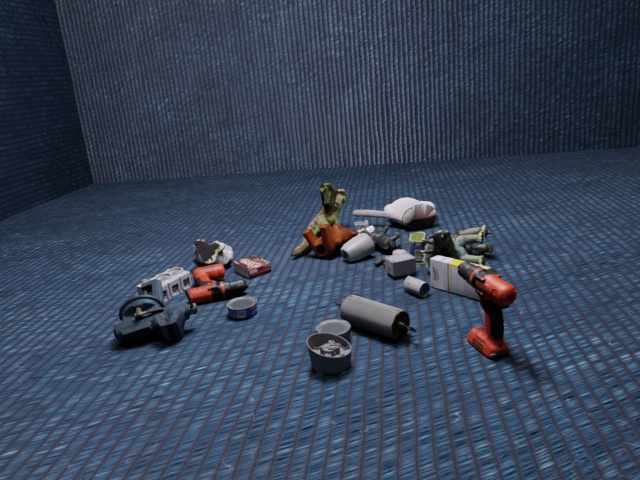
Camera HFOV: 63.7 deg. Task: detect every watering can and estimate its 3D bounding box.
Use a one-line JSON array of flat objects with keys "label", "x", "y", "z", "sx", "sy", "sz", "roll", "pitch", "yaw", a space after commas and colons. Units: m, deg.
[{"label": "watering can", "x": 0.329, "y": -0.109, "z": 2.125, "sx": 0.349, "sy": 0.102, "sz": 0.227, "roll": -10, "pitch": 19, "yaw": -17}]

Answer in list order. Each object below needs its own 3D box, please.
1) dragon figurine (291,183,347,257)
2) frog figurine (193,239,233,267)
[{"label": "dragon figurine", "x": 0.006, "y": -0.100, "z": 1.990, "sx": 0.122, "sy": 0.239, "sz": 0.415, "roll": 8, "pitch": 20, "yaw": 26}, {"label": "frog figurine", "x": -0.378, "y": 0.063, "z": 1.856, "sx": 0.137, "sy": 0.124, "sz": 0.157, "roll": -13, "pitch": -20, "yaw": 5}]
